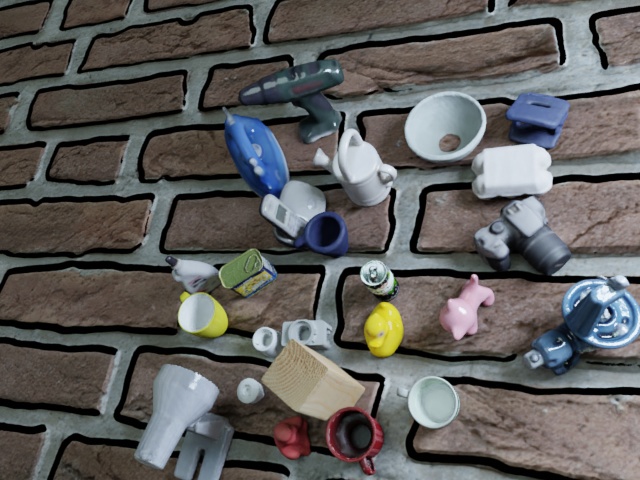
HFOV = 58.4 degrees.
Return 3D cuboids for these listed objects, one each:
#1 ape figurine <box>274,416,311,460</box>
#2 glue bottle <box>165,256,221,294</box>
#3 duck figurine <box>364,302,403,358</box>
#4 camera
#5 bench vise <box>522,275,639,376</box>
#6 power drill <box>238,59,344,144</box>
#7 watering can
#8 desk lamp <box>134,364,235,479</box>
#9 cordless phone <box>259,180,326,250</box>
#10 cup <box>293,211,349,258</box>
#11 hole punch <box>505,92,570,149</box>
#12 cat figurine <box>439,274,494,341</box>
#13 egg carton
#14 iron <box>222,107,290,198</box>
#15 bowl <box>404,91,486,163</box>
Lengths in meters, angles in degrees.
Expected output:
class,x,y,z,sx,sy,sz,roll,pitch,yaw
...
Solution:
class,x,y,z,sx,sy,sz,roll,pitch,yaw
ape figurine,-0.058,0.364,1.067,0.076,0.092,0.078,24,78,29
glue bottle,-0.282,0.071,1.239,0.078,0.173,0.037,-38,59,3
duck figurine,0.114,0.165,1.090,0.077,0.086,0.104,2,69,23
camera,0.375,0.005,1.047,0.143,0.101,0.136,-38,59,3
bench vise,0.421,0.139,0.900,0.121,0.220,0.207,36,84,31
power drill,-0.042,-0.310,1.291,0.229,0.209,0.075,-23,61,11
watering can,0.069,-0.153,1.185,0.172,0.194,0.101,-10,64,18
desk lamp,-0.251,0.353,1.078,0.117,0.214,0.203,7,70,24
cordless phone,-0.062,-0.071,1.207,0.094,0.185,0.147,-1,67,22
cup,0.011,0.004,1.197,0.117,0.095,0.091,-22,61,12
hole punch,0.432,-0.251,1.143,0.108,0.091,0.101,20,76,28
cat figurine,0.258,0.121,1.033,0.067,0.118,0.128,23,78,29
egg carton,0.375,-0.131,1.126,0.150,0.070,0.107,-4,66,20
iron,-0.152,-0.194,1.323,0.118,0.142,0.257,-33,60,6
bowl,0.266,-0.224,1.207,0.167,0.075,0.167,-8,65,18
